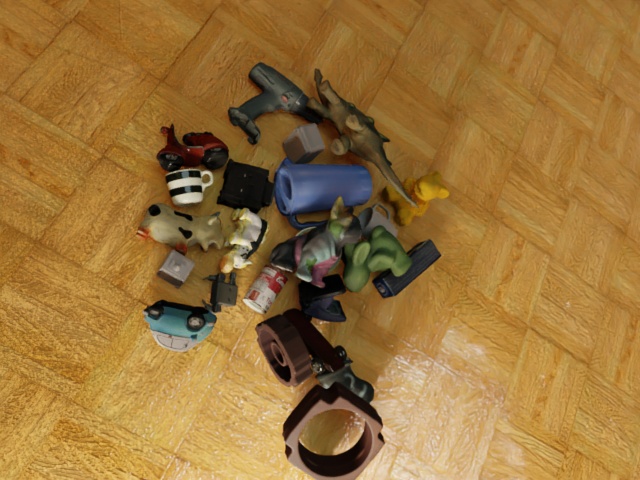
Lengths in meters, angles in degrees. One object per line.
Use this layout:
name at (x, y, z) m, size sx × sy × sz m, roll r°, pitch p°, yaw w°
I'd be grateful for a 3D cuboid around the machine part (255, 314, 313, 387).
machine part at (-0.083, 0.254, 1.242) m, size 0.056 × 0.179 × 0.179 m, roll -27°, pitch 88°, yaw -26°

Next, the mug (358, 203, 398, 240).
mug at (0.160, -0.038, 1.462) m, size 0.107 × 0.081 × 0.109 m, roll 34°, pitch 63°, yaw -23°

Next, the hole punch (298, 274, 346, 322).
hole punch at (0.007, 0.150, 1.328) m, size 0.116 × 0.142 × 0.092 m, roll -10°, pitch 112°, yaw -4°

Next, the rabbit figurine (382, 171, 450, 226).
rabbit figurine at (0.280, -0.125, 1.475) m, size 0.162 × 0.173 × 0.122 m, roll -19°, pitch 81°, yaw -20°

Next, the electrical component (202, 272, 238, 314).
electrical component at (-0.239, 0.125, 1.280) m, size 0.078 × 0.045 × 0.102 m, roll 12°, pitch 73°, yaw -49°

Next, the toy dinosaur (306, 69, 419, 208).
toy dinosaur at (0.107, -0.274, 1.418) m, size 0.198 × 0.105 × 0.471 m, roll 1°, pitch 56°, yaw -55°

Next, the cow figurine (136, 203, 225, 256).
cow figurine at (-0.317, -0.028, 1.266) m, size 0.195 × 0.085 × 0.127 m, roll 24°, pitch 72°, yaw -11°

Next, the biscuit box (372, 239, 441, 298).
biscuit box at (0.238, 0.078, 1.469) m, size 0.203 × 0.059 × 0.062 m, roll -36°, pitch 93°, yaw -25°

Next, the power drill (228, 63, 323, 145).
power drill at (-0.124, -0.345, 1.421) m, size 0.232 × 0.086 × 0.207 m, roll 45°, pitch 70°, yaw -6°

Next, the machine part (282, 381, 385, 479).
machine part at (0.030, 0.446, 1.242) m, size 0.201 × 0.087 × 0.201 m, roll 37°, pitch 94°, yaw -13°

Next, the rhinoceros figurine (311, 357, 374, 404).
rhinoceros figurine at (0.055, 0.343, 1.324) m, size 0.190 × 0.073 × 0.112 m, roll 40°, pitch 68°, yaw -8°

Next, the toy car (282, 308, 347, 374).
toy car at (-0.021, 0.242, 1.289) m, size 0.089 × 0.053 × 0.202 m, roll -20°, pitch 52°, yaw -39°

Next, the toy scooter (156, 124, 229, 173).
toy scooter at (-0.321, -0.232, 1.316) m, size 0.184 × 0.075 × 0.135 m, roll -13°, pitch 57°, yaw -35°

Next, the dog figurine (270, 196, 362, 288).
dog figurine at (-0.003, -0.004, 1.294) m, size 0.219 × 0.192 × 0.108 m, roll -61°, pitch 144°, yaw -7°

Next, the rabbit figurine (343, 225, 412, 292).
rabbit figurine at (0.125, 0.055, 1.352) m, size 0.170 × 0.121 × 0.158 m, roll -41°, pitch 124°, yaw -18°

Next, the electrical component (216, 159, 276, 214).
electrical component at (-0.182, -0.130, 1.356) m, size 0.134 × 0.058 × 0.115 m, roll 14°, pitch 74°, yaw -17°

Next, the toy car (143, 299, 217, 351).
toy car at (-0.317, 0.196, 1.200) m, size 0.162 × 0.109 × 0.103 m, roll 11°, pitch 90°, yaw -10°

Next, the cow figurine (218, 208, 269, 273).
cow figurine at (-0.186, 0.012, 1.315) m, size 0.098 × 0.068 × 0.167 m, roll 28°, pitch 69°, yaw -31°

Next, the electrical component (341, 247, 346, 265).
electrical component at (0.047, 0.017, 1.415) m, size 0.075 × 0.048 × 0.119 m, roll -35°, pitch 92°, yaw -24°
